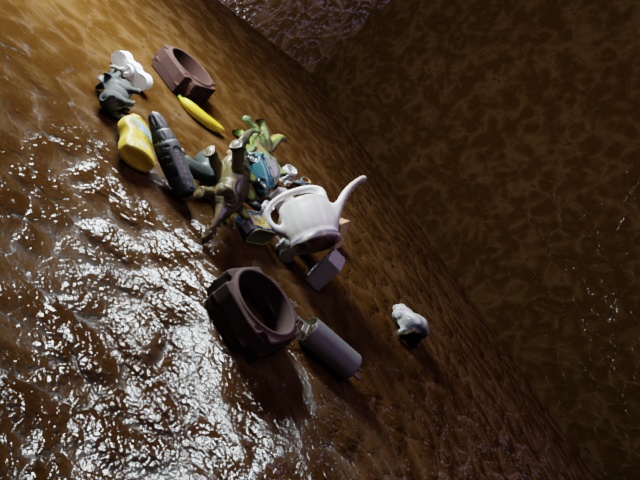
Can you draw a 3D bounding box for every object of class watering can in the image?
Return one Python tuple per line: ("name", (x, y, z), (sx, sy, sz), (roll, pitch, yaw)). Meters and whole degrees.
("watering can", (0.005, -0.078, 1.554), (0.102, 0.348, 0.229), (87, -14, -62))

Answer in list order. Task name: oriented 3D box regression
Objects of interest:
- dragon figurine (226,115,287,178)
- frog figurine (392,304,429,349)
("dragon figurine", (-0.201, -0.327, 1.920), (0.411, 0.120, 0.246), (0, 60, -55))
("frog figurine", (0.330, 0.293, 1.885), (0.137, 0.120, 0.163), (22, 40, -16))
